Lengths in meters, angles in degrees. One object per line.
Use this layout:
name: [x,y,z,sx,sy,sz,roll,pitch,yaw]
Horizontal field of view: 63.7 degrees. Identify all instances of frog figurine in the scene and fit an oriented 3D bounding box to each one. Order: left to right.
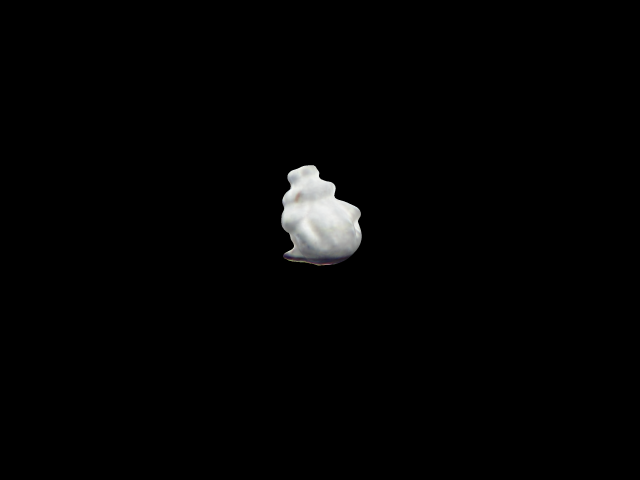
frog figurine: [0.003,-0.043,0.850,0.137,0.158,0.123,-3,11,-15]
